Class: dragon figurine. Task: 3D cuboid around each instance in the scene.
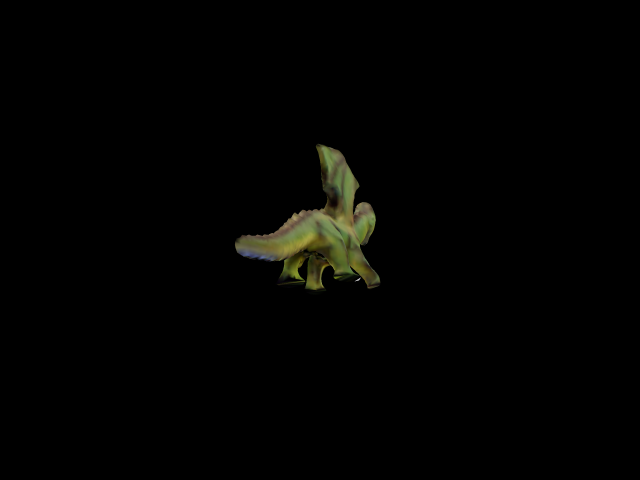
[{"bbox_3d":[0.003,-0.043,0.850,0.121,0.247,0.406,-10,-21,26],"label":"dragon figurine"}]
